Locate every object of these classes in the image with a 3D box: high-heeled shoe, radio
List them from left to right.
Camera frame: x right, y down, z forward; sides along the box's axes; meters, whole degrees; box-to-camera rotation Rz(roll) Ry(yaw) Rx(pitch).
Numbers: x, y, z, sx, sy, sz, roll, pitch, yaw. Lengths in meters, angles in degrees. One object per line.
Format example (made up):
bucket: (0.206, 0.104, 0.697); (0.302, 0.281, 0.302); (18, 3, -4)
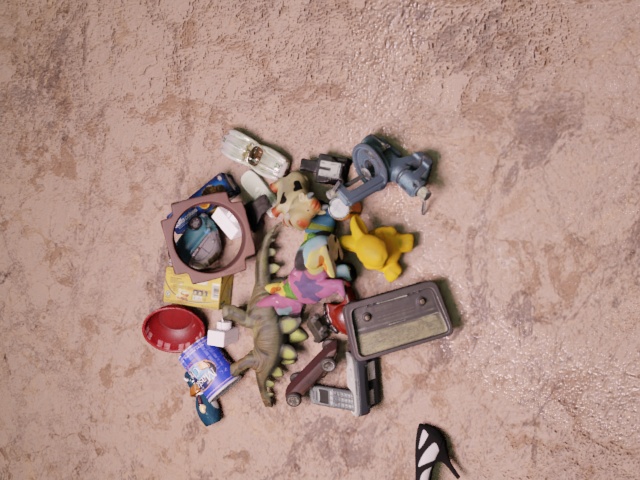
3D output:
radio: (0.170, 0.179, 1.213); (0.230, 0.073, 0.131); (-15, 84, -8)
high-heeled shoe: (0.208, 0.548, 1.246); (0.248, 0.086, 0.145); (-45, 73, 10)

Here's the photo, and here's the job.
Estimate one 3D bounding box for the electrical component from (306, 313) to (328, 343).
electrical component: (-0.008, 0.217, 1.315); (0.021, 0.094, 0.063); (-26, 70, -26)

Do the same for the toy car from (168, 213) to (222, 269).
toy car: (-0.308, 0.018, 1.377); (0.103, 0.109, 0.161); (30, 71, 11)

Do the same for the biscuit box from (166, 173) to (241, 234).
biscuit box: (-0.308, -0.093, 1.418); (0.203, 0.059, 0.063); (-36, 80, 16)

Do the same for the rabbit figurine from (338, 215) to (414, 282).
rabbit figurine: (0.127, 0.012, 1.217); (0.162, 0.173, 0.122); (36, 105, 10)

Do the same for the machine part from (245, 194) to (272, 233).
machine part: (-0.160, -0.069, 1.344); (0.039, 0.139, 0.084); (-12, 80, -26)

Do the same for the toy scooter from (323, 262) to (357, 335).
toy scooter: (0.037, 0.152, 1.298); (0.135, 0.075, 0.184); (-17, 83, 17)

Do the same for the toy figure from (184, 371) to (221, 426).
toy figure: (-0.312, 0.413, 1.424); (0.058, 0.064, 0.154); (-21, 78, -25)

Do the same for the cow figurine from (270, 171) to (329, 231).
cow figurine: (-0.050, -0.092, 1.268); (0.127, 0.085, 0.195); (-37, 35, 22)

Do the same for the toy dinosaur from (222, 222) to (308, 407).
toy dinosaur: (-0.135, 0.194, 1.346); (0.199, 0.105, 0.470); (-5, 96, 9)

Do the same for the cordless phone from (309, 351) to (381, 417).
cordless phone: (0.048, 0.341, 1.302); (0.184, 0.088, 0.146); (-5, 90, 37)

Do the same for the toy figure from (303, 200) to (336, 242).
toy figure: (-0.006, -0.005, 1.303); (0.082, 0.089, 0.180); (15, 98, 25)

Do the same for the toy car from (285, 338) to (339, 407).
toy car: (-0.015, 0.321, 1.299); (0.053, 0.089, 0.202); (38, 111, -10)

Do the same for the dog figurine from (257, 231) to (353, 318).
dog figurine: (-0.048, 0.086, 1.222); (0.219, 0.108, 0.191); (-16, 116, 18)

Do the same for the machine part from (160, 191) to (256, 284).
machine part: (-0.269, -0.007, 1.299); (0.201, 0.087, 0.200); (-16, 94, -15)

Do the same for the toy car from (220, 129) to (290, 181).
toy car: (-0.169, -0.217, 1.372); (0.202, 0.056, 0.073); (29, 99, 15)

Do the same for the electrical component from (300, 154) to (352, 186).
electrical component: (0.014, -0.172, 1.316); (0.119, 0.047, 0.074); (8, 93, 18)

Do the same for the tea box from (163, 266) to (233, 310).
tea box: (-0.322, 0.125, 1.420); (0.170, 0.068, 0.098); (8, 91, 20)

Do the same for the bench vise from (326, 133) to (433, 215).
bench vise: (0.129, -0.136, 1.215); (0.241, 0.128, 0.224); (-30, 70, -21)
